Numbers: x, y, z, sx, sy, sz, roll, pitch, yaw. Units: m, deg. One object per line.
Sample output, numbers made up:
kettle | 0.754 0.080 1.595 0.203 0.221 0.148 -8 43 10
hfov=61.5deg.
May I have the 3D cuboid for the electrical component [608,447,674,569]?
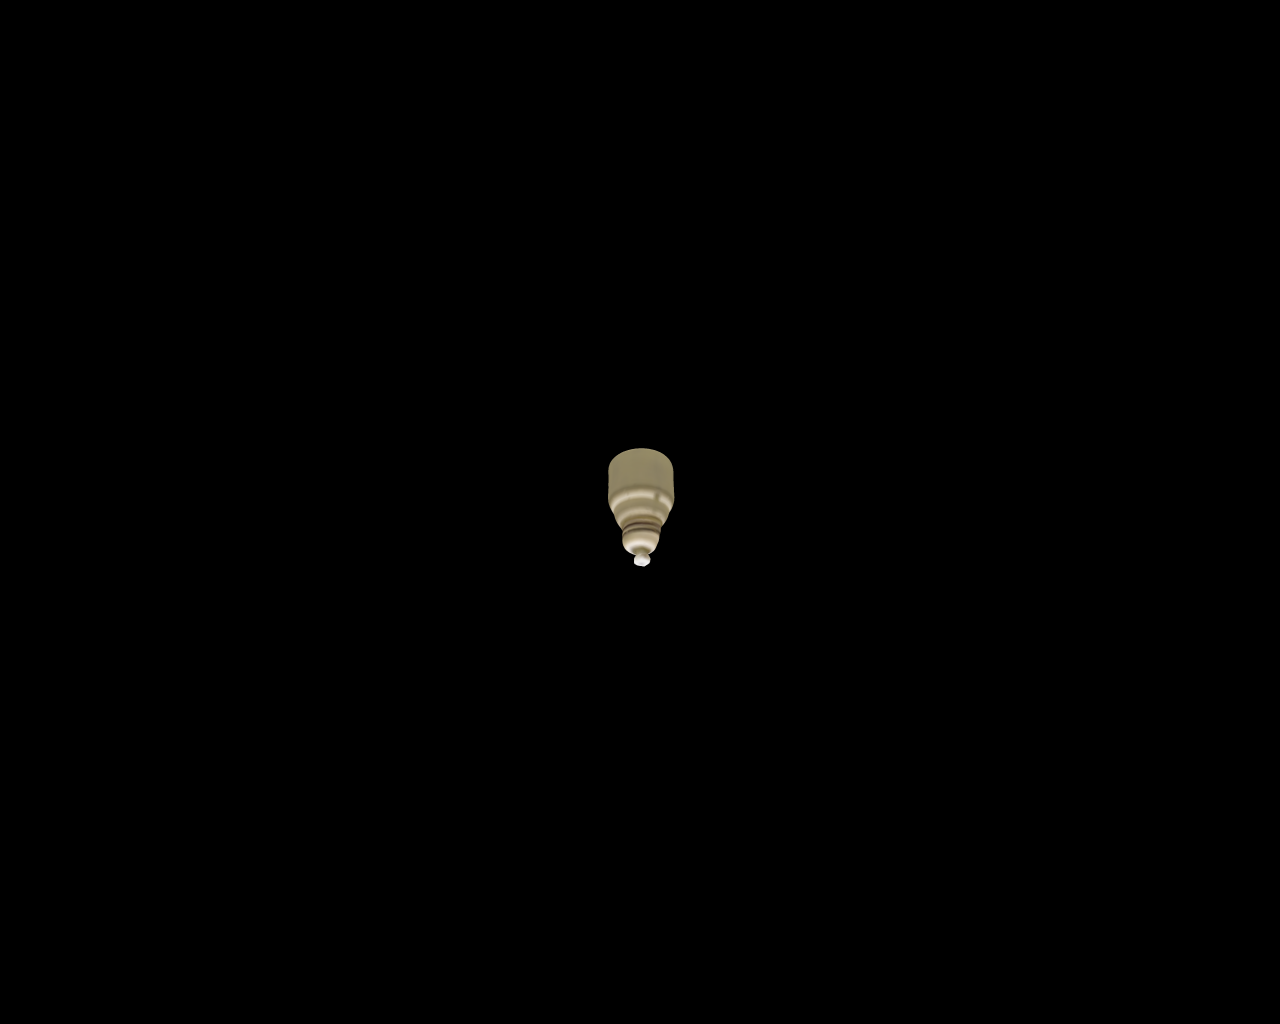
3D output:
electrical component | 0.001 -0.003 0.650 0.040 0.078 0.040 0 -32 0
